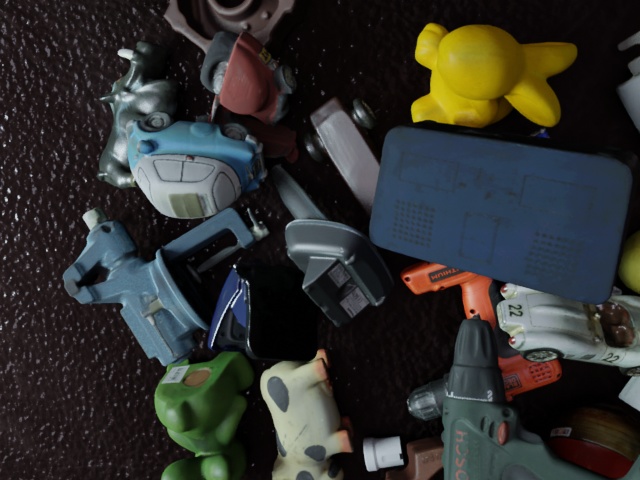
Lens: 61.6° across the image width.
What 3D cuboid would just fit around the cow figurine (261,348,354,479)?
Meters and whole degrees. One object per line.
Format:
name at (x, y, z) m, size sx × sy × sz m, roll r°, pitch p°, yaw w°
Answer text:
cow figurine at (-0.023, 0.247, 0.683) m, size 0.127 × 0.085 × 0.194 m, roll -16°, pitch 96°, yaw 8°

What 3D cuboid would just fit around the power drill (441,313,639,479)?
power drill at (0.222, 0.202, 0.532) m, size 0.208 × 0.086 × 0.232 m, roll 10°, pitch 80°, yaw 21°

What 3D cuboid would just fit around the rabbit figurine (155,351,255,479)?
rabbit figurine at (-0.133, 0.250, 0.689) m, size 0.121 × 0.159 × 0.170 m, roll -15°, pitch 109°, yaw 5°

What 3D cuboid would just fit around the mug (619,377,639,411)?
mug at (0.402, 0.158, 0.576) m, size 0.110 × 0.081 × 0.107 m, roll 31°, pitch 94°, yaw 13°

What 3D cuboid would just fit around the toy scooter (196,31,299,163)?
toy scooter at (-0.076, -0.150, 0.634) m, size 0.135 × 0.075 × 0.183 m, roll 21°, pitch 141°, yaw -7°

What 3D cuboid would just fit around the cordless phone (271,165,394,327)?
cordless phone at (-0.001, -0.002, 0.648) m, size 0.089 × 0.146 × 0.184 m, roll -36°, pitch 50°, yaw 1°

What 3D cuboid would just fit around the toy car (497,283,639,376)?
toy car at (0.271, 0.087, 0.536) m, size 0.202 × 0.056 × 0.073 m, roll 11°, pitch 57°, yaw -13°

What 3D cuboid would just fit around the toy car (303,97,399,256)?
toy car at (0.060, -0.075, 0.640) m, size 0.089 × 0.053 × 0.202 m, roll -32°, pitch 93°, yaw 25°

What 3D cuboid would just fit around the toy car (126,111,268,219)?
toy car at (-0.145, -0.073, 0.608) m, size 0.162 × 0.109 × 0.103 m, roll 6°, pitch 56°, yaw 4°

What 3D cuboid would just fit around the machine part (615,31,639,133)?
machine part at (0.381, -0.105, 0.549) m, size 0.079 × 0.079 × 0.243 m, roll -28°, pitch 90°, yaw 15°

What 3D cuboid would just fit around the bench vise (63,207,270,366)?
bench vise at (-0.183, 0.027, 0.682) m, size 0.241 × 0.129 × 0.223 m, roll -32°, pitch 79°, yaw -6°

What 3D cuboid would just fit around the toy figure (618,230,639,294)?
toy figure at (0.407, 0.049, 0.562) m, size 0.180 × 0.082 × 0.089 m, roll 34°, pitch 101°, yaw 5°

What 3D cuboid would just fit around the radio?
radio at (0.167, -0.035, 0.511) m, size 0.230 × 0.073 × 0.131 m, roll 15°, pitch 113°, yaw 28°

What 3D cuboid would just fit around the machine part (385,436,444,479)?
machine part at (0.181, 0.328, 0.611) m, size 0.202 × 0.087 × 0.201 m, roll -7°, pitch 77°, yaw 2°

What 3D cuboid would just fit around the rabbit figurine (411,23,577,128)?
rabbit figurine at (0.165, -0.161, 0.545) m, size 0.163 × 0.173 × 0.121 m, roll 16°, pitch 96°, yaw 15°

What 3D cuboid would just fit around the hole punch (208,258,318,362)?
hole punch at (-0.068, 0.089, 0.656) m, size 0.092 × 0.142 × 0.115 m, roll -14°, pitch 67°, yaw 46°

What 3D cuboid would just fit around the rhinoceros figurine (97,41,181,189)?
rhinoceros figurine at (-0.230, -0.156, 0.693) m, size 0.112 × 0.073 × 0.190 m, roll 24°, pitch 103°, yaw 20°

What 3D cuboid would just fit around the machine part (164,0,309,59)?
machine part at (-0.101, -0.299, 0.650) m, size 0.180 × 0.056 × 0.179 m, roll 1°, pitch 96°, yaw 13°
